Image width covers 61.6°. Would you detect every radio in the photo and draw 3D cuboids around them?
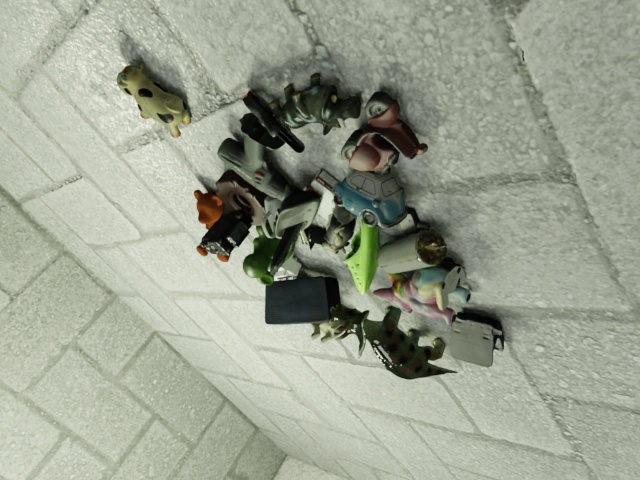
[{"bbox_3d":[-0.053,0.177,1.556,0.230,0.131,0.073,-9,170,32],"label":"radio"}]

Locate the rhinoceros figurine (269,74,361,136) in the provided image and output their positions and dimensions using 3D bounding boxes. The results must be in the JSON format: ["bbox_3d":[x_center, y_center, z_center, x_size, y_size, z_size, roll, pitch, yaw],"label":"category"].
[{"bbox_3d":[-0.008,-0.249,1.023,0.191,0.073,0.112,4,136,43],"label":"rhinoceros figurine"}]

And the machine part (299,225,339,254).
[{"bbox_3d":[-0.003,-0.004,1.395,0.139,0.039,0.084,15,135,35],"label":"machine part"}]

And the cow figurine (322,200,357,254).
[{"bbox_3d":[0.045,-0.014,1.215,0.068,0.098,0.167,12,149,0],"label":"cow figurine"}]

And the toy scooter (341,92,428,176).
[{"bbox_3d":[0.122,-0.177,0.994,0.135,0.075,0.183,34,145,1],"label":"toy scooter"}]

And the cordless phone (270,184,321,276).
[{"bbox_3d":[-0.073,-0.019,1.217,0.089,0.184,0.146,23,152,-1],"label":"cordless phone"}]

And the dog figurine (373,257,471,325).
[{"bbox_3d":[0.224,0.107,1.253,0.219,0.108,0.191,12,143,40],"label":"dog figurine"}]

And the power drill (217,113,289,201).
[{"bbox_3d":[-0.123,-0.187,1.233,0.232,0.086,0.207,32,157,2],"label":"power drill"}]

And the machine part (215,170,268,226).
[{"bbox_3d":[-0.196,-0.110,1.423,0.179,0.056,0.179,27,150,17],"label":"machine part"}]

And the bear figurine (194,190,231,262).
[{"bbox_3d":[-0.315,-0.045,1.569,0.120,0.132,0.195,15,150,23],"label":"bear figurine"}]

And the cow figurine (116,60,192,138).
[{"bbox_3d":[-0.407,-0.344,1.287,0.195,0.085,0.127,34,156,9],"label":"cow figurine"}]

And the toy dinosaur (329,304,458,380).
[{"bbox_3d":[0.210,0.294,1.440,0.405,0.192,0.131,42,151,-7],"label":"toy dinosaur"}]

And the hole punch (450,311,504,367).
[{"bbox_3d":[0.381,0.229,1.297,0.142,0.092,0.115,12,112,39],"label":"hole punch"}]

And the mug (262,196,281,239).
[{"bbox_3d":[-0.105,-0.063,1.357,0.081,0.109,0.107,20,138,52],"label":"mug"}]

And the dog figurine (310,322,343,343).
[{"bbox_3d":[-0.008,0.207,1.664,0.191,0.121,0.172,51,-174,33],"label":"dog figurine"}]

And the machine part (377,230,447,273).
[{"bbox_3d":[0.197,0.029,1.176,0.079,0.079,0.243,42,157,-10],"label":"machine part"}]

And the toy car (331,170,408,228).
[{"bbox_3d":[0.108,-0.100,1.101,0.162,0.109,0.102,34,128,27],"label":"toy car"}]

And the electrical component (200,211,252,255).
[{"bbox_3d":[-0.249,-0.018,1.444,0.134,0.115,0.058,-3,138,50],"label":"electrical component"}]

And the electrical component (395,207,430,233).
[{"bbox_3d":[0.190,-0.044,1.156,0.094,0.021,0.063,9,140,39],"label":"electrical component"}]

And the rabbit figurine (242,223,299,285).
[{"bbox_3d":[-0.159,0.046,1.461,0.121,0.170,0.159,31,132,12],"label":"rabbit figurine"}]
